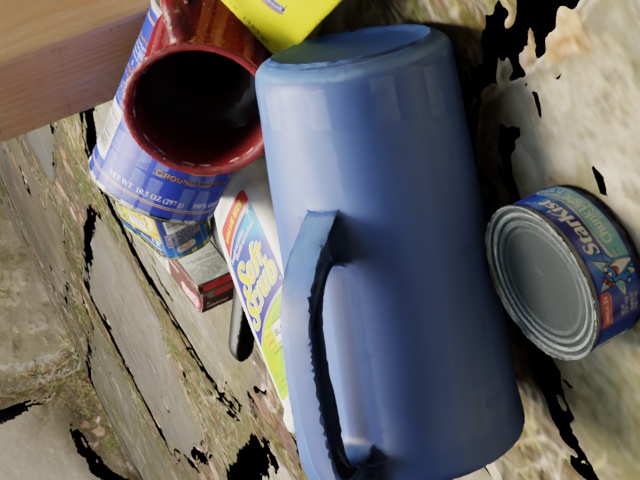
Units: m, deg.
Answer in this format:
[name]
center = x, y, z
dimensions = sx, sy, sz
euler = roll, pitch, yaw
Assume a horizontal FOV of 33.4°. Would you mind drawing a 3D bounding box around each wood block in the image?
[wood block]
center = -0.173, -0.166, 0.816
dimensions = 0.090, 0.205, 0.091
euler = 56, 158, 23

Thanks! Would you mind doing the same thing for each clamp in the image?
[clamp]
center = -0.041, 0.014, 0.904
dimensions = 0.120, 0.039, 0.171
euler = -11, 92, 25

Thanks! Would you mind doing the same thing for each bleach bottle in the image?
[bleach bottle]
center = -0.036, 0.017, 0.838
dimensions = 0.251, 0.067, 0.103
euler = 62, 141, 19

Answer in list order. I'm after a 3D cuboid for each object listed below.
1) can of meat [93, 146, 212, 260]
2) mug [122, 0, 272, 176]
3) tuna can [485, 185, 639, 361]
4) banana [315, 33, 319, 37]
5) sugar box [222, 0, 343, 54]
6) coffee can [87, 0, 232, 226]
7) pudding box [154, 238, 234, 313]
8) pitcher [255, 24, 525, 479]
[can of meat]
center = -0.144, -0.040, 0.926
dimensions = 0.102, 0.057, 0.084
euler = 35, 149, 43
[mug]
center = -0.073, -0.109, 0.654
dimensions = 0.081, 0.093, 0.117
euler = -87, -18, -51
[tuna can]
center = 0.123, 0.016, 0.544
dimensions = 0.086, 0.033, 0.086
euler = 51, 155, 34
[banana]
center = -0.016, -0.168, 0.675
dimensions = 0.070, 0.037, 0.198
euler = 37, 147, 39
[sugar box]
center = -0.007, -0.172, 0.563
dimensions = 0.093, 0.048, 0.176
euler = 45, 154, -6
[coffee can]
center = -0.097, -0.096, 0.775
dimensions = 0.103, 0.102, 0.140
euler = 48, 122, 38
[pudding box]
center = -0.097, 0.009, 0.992
dimensions = 0.114, 0.090, 0.039
euler = 47, 152, 41
[pitcher]
center = 0.032, 0.012, 0.599
dimensions = 0.149, 0.145, 0.243
euler = -127, 24, -69
